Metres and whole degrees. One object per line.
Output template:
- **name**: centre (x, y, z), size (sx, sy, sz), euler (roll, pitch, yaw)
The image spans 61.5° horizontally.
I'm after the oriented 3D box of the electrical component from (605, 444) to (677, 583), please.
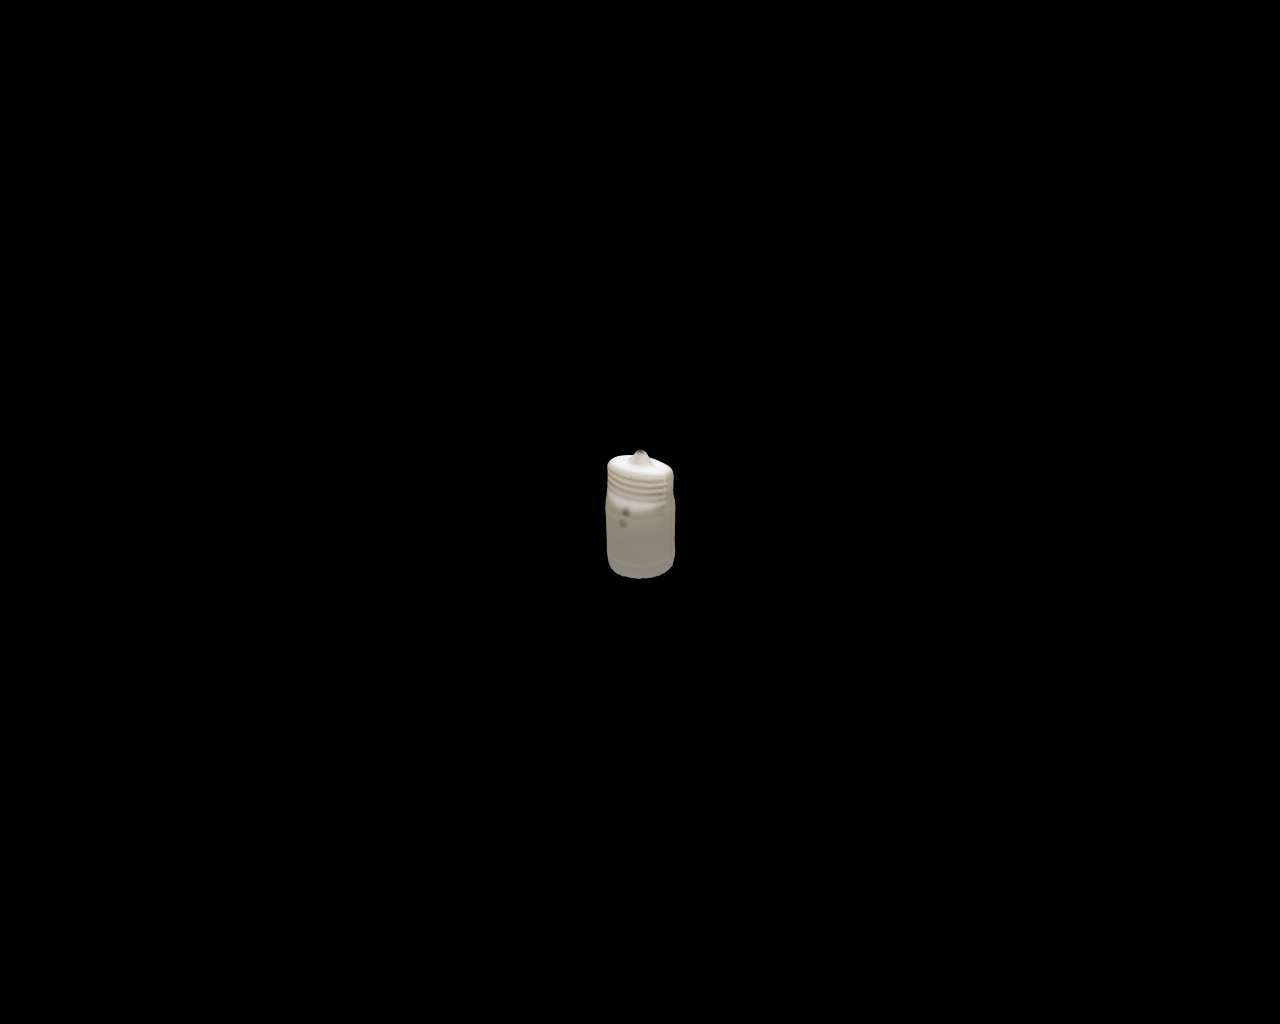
- **electrical component**: centre (0.001, -0.003, 0.650), size (0.043, 0.080, 0.043), euler (0, 29, 0)
